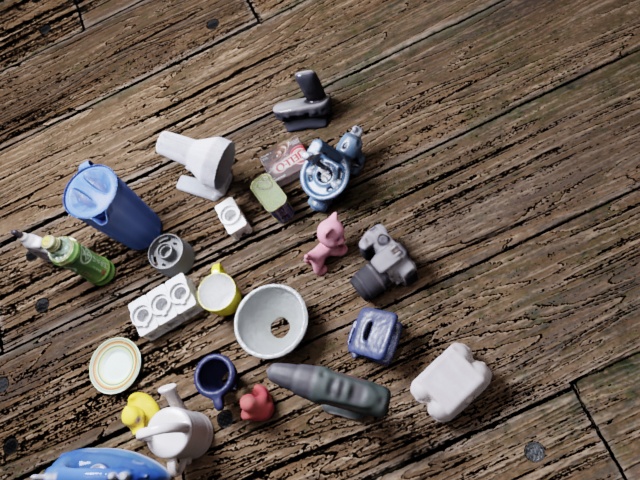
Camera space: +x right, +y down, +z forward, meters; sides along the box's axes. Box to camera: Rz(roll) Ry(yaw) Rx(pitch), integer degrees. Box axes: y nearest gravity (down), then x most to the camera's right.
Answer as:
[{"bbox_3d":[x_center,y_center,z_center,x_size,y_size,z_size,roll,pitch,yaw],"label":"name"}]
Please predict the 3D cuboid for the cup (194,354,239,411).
[{"bbox_3d":[-0.209,0.310,1.226,0.091,0.095,0.117,-17,66,7],"label":"cup"}]

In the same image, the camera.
[{"bbox_3d":[0.123,0.056,1.247,0.137,0.101,0.143,-38,65,-3],"label":"camera"}]

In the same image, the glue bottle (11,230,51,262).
[{"bbox_3d":[-0.700,0.012,1.420,0.078,0.173,0.037,5,70,15],"label":"glue bottle"}]

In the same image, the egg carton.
[{"bbox_3d":[0.261,0.284,1.140,0.150,0.069,0.107,-43,65,-6],"label":"egg carton"}]

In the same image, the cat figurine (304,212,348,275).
[{"bbox_3d":[0.012,0.005,1.285,0.128,0.118,0.067,-45,66,-7],"label":"cat figurine"}]

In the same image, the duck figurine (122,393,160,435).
[{"bbox_3d":[-0.399,0.381,1.248,0.077,0.086,0.104,-27,65,2],"label":"duck figurine"}]

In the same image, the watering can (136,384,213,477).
[{"bbox_3d":[-0.303,0.385,1.164,0.101,0.194,0.172,-32,65,-1],"label":"watering can"}]

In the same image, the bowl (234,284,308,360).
[{"bbox_3d":[-0.099,0.186,1.262,0.167,0.075,0.167,-5,68,12],"label":"bowl"}]

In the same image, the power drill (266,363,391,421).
[{"bbox_3d":[0.028,0.296,1.113,0.229,0.209,0.076,9,71,17],"label":"power drill"}]

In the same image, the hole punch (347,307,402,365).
[{"bbox_3d":[0.111,0.200,1.198,0.101,0.091,0.109,15,73,19],"label":"hole punch"}]

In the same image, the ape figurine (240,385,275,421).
[{"bbox_3d":[-0.138,0.344,1.198,0.078,0.092,0.076,-45,66,-6],"label":"ape figurine"}]

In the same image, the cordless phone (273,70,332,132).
[{"bbox_3d":[-0.053,-0.356,1.408,0.147,0.185,0.094,-10,66,9],"label":"cordless phone"}]

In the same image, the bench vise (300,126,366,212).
[{"bbox_3d":[0.018,-0.190,1.305,0.121,0.220,0.207,12,72,18],"label":"bench vise"}]

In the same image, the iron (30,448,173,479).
[{"bbox_3d":[-0.453,0.490,1.186,0.258,0.142,0.118,-6,67,11],"label":"iron"}]

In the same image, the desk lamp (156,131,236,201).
[{"bbox_3d":[-0.287,-0.179,1.377,0.202,0.214,0.118,16,73,19],"label":"desk lamp"}]
